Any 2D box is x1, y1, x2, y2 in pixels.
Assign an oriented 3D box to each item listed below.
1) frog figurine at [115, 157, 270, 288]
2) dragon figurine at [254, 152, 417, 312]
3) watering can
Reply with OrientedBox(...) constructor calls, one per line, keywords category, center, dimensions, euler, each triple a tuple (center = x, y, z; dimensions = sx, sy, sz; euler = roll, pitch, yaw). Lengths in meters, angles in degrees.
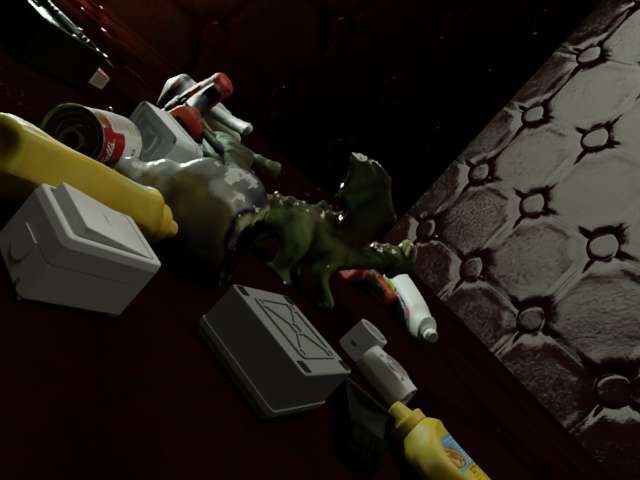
OrientedBox(category="frog figurine", center=(-0.142, -0.043, 0.573), dimensions=(0.160, 0.125, 0.134), euler=(34, -27, 7))
OrientedBox(category="dragon figurine", center=(0.002, -0.041, 0.820), dimensions=(0.405, 0.241, 0.124), euler=(41, 11, -25))
OrientedBox(category="watering can", center=(-0.273, -0.303, 1.226), dimensions=(0.222, 0.105, 0.348), euler=(40, -12, -20))
